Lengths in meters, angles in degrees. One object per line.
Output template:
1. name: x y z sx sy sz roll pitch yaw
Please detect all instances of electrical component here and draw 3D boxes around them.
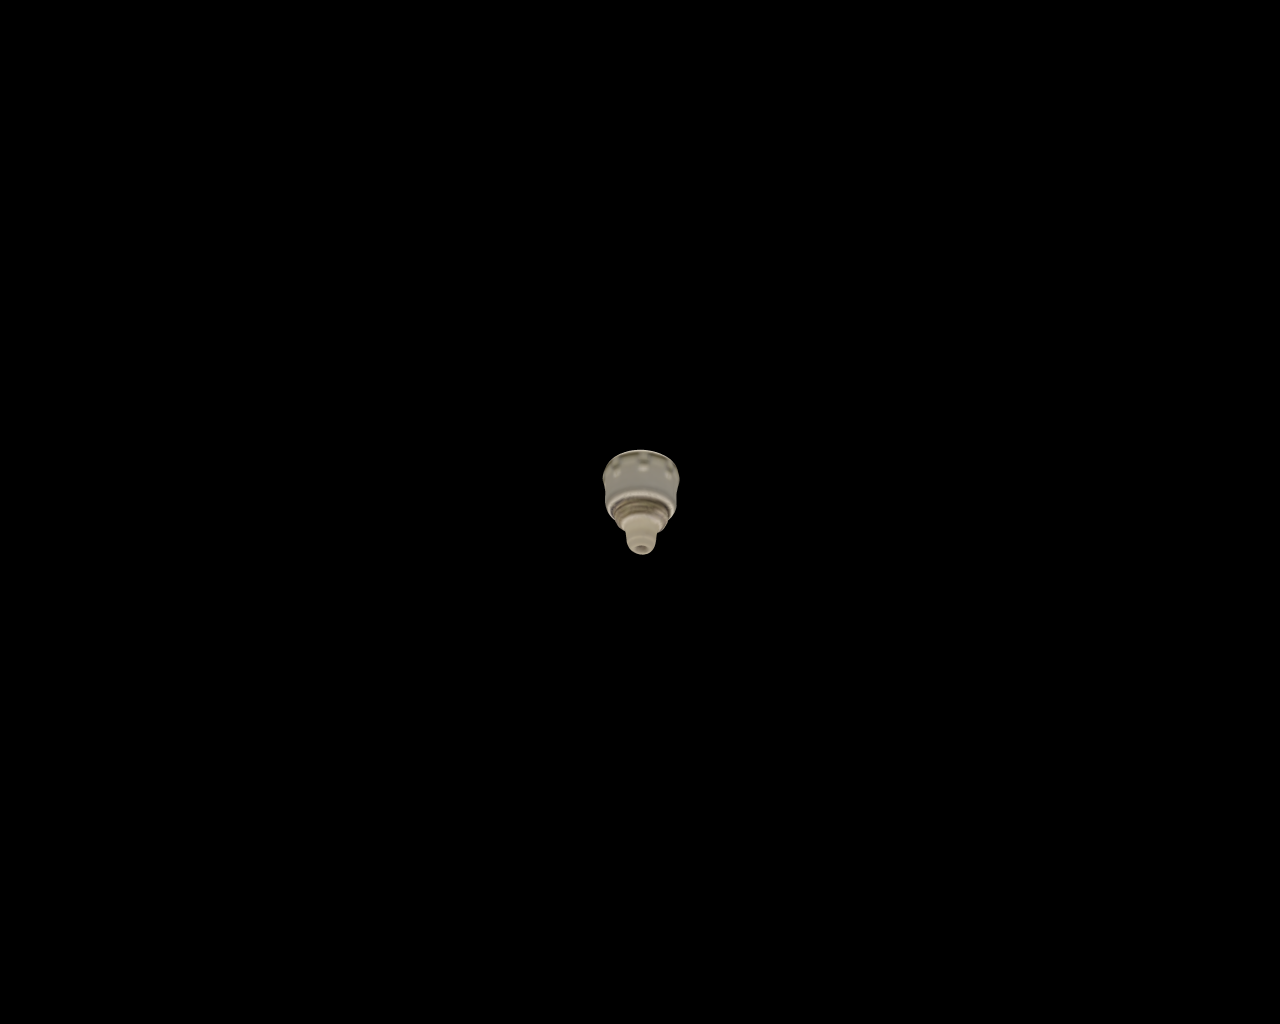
1. electrical component: 0.001 -0.003 0.650 0.048 0.062 0.048 0 -33 0
